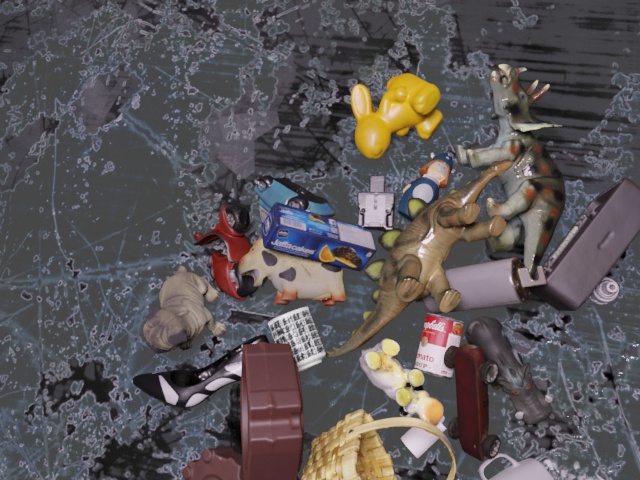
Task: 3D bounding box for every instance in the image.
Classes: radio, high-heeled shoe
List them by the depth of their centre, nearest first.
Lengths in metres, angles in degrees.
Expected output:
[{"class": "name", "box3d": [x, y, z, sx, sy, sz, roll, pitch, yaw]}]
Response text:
[{"class": "radio", "box3d": [0.458, 0.013, 0.915, 0.073, 0.131, 0.229, 40, 86, 10]}, {"class": "high-heeled shoe", "box3d": [-0.214, 0.228, 0.991, 0.249, 0.086, 0.145, 10, 94, -4]}]

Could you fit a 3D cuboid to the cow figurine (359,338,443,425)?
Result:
[{"class": "cow figurine", "box3d": [0.137, 0.255, 0.940, 0.068, 0.098, 0.167, -38, 85, -23]}]

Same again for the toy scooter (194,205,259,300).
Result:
[{"class": "toy scooter", "box3d": [-0.188, 0.027, 1.040, 0.135, 0.075, 0.183, -7, 91, 32]}]

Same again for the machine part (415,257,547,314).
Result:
[{"class": "machine part", "box3d": [0.264, 0.081, 0.920, 0.243, 0.079, 0.079, -14, 74, 39]}]

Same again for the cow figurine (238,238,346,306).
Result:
[{"class": "cow figurine", "box3d": [-0.052, 0.054, 0.986, 0.195, 0.085, 0.127, 6, 69, -17]}]

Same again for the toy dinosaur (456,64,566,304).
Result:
[{"class": "toy dinosaur", "box3d": [0.372, -0.104, 0.970, 0.192, 0.131, 0.404, -17, 82, 5]}]

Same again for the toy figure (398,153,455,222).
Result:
[{"class": "toy figure", "box3d": [0.208, -0.104, 1.022, 0.064, 0.058, 0.154, 38, 82, -24]}]

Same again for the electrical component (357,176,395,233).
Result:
[{"class": "electrical component", "box3d": [0.110, -0.071, 1.033, 0.075, 0.047, 0.119, 5, 80, 9]}]

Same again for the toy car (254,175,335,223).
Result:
[{"class": "toy car", "box3d": [-0.062, -0.054, 1.030, 0.162, 0.109, 0.102, 30, 106, 22]}]

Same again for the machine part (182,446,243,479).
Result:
[{"class": "machine part", "box3d": [-0.171, 0.449, 0.925, 0.179, 0.056, 0.179, -11, 70, 33]}]

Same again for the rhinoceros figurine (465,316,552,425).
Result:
[{"class": "rhinoceros figurine", "box3d": [0.320, 0.214, 0.906, 0.073, 0.112, 0.190, -27, 67, 0]}]

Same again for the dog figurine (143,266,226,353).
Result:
[{"class": "dog figurine", "box3d": [-0.263, 0.117, 0.975, 0.121, 0.190, 0.172, -33, 74, 1]}]

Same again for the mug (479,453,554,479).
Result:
[{"class": "mug", "box3d": [0.322, 0.401, 0.886, 0.107, 0.080, 0.109, -32, 72, -11]}]

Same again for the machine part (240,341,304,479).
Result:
[{"class": "machine part", "box3d": [-0.082, 0.283, 0.872, 0.087, 0.201, 0.201, -1, 33, -11]}]

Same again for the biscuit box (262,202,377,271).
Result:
[{"class": "biscuit box", "box3d": [-0.002, -0.003, 0.956, 0.202, 0.062, 0.059, 15, 40, -24]}]

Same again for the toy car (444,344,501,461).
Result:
[{"class": "toy car", "box3d": [0.255, 0.267, 0.891, 0.089, 0.053, 0.202, 9, 112, 50]}]

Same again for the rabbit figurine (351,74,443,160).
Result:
[{"class": "rabbit figurine", "box3d": [0.128, -0.236, 1.028, 0.162, 0.121, 0.173, 41, 87, 19]}]

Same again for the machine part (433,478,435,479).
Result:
[{"class": "machine part", "box3d": [0.150, 0.457, 0.903, 0.139, 0.084, 0.039, -32, 50, -7]}]

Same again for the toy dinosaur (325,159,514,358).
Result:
[{"class": "toy dinosaur", "box3d": [0.161, 0.046, 0.917, 0.105, 0.199, 0.471, 36, 97, -20]}]
